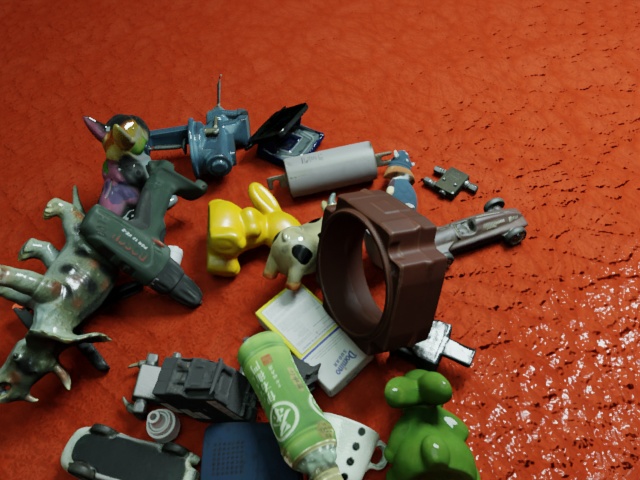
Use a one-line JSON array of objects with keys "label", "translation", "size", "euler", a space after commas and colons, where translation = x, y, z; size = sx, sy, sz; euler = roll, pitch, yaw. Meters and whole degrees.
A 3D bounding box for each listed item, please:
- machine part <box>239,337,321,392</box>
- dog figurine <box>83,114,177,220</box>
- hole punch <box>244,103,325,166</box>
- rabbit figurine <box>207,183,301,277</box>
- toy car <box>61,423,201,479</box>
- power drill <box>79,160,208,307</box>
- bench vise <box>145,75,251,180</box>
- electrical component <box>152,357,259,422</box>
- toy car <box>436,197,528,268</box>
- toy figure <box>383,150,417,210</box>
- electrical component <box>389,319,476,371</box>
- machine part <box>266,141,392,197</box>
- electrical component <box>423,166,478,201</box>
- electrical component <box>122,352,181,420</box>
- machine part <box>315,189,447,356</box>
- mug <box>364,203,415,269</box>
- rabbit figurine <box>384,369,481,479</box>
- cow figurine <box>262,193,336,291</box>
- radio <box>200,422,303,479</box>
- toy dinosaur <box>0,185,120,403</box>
[{"label": "machine part", "translation": [-0.065, 0.192, 0.795], "size": [0.139, 0.039, 0.084], "euler": [7, 78, 33]}, {"label": "dog figurine", "translation": [-0.363, -0.118, 0.972], "size": [0.109, 0.219, 0.191], "euler": [18, 58, 23]}, {"label": "hole punch", "translation": [-0.067, -0.207, 1.091], "size": [0.116, 0.092, 0.142], "euler": [5, 52, 47]}, {"label": "rabbit figurine", "translation": [-0.113, -0.015, 0.948], "size": [0.173, 0.121, 0.162], "euler": [2, 44, -8]}, {"label": "toy car", "translation": [-0.263, 0.311, 0.749], "size": [0.202, 0.056, 0.073], "euler": [10, 50, 12]}, {"label": "power drill", "translation": [-0.269, -0.019, 0.918], "size": [0.232, 0.086, 0.207], "euler": [32, 62, -22]}, {"label": "bench vise", "translation": [-0.260, -0.206, 1.083], "size": [0.241, 0.128, 0.224], "euler": [-6, 55, -6]}, {"label": "electrical component", "translation": [-0.166, 0.213, 0.759], "size": [0.134, 0.114, 0.058], "euler": [-6, 50, 27]}, {"label": "toy car", "translation": [0.258, -0.015, 0.921], "size": [0.202, 0.053, 0.089], "euler": [-18, 51, -4]}, {"label": "toy figure", "translation": [0.146, -0.100, 0.988], "size": [0.058, 0.064, 0.154], "euler": [-11, 53, 18]}, {"label": "electrical component", "translation": [0.171, 0.159, 0.807], "size": [0.119, 0.047, 0.075], "euler": [18, 59, 19]}, {"label": "machine part", "translation": [0.019, -0.134, 1.019], "size": [0.243, 0.079, 0.079], "euler": [-11, 54, -2]}, {"label": "electrical component", "translation": [0.245, -0.104, 1.003], "size": [0.094, 0.021, 0.063], "euler": [32, 64, 25]}, {"label": "electrical component", "translation": [-0.258, 0.221, 0.822], "size": [0.078, 0.045, 0.102], "euler": [11, 54, -20]}, {"label": "machine part", "translation": [0.075, 0.043, 0.762], "size": [0.087, 0.201, 0.201], "euler": [-10, 31, -28]}, {"label": "mug", "translation": [0.118, -0.008, 0.898], "size": [0.081, 0.107, 0.109], "euler": [28, 57, 23]}, {"label": "rabbit figurine", "translation": [0.130, 0.239, 0.708], "size": [0.121, 0.158, 0.170], "euler": [-14, 38, 9]}, {"label": "cow figurine", "translation": [-0.002, -0.003, 0.891], "size": [0.086, 0.127, 0.195], "euler": [28, 27, 30]}, {"label": "radio", "translation": [-0.085, 0.353, 0.685], "size": [0.131, 0.073, 0.230], "euler": [-6, 55, 2]}, {"label": "toy dinosaur", "translation": [-0.398, 0.058, 0.868], "size": [0.192, 0.131, 0.405], "euler": [34, 38, -20]}]
